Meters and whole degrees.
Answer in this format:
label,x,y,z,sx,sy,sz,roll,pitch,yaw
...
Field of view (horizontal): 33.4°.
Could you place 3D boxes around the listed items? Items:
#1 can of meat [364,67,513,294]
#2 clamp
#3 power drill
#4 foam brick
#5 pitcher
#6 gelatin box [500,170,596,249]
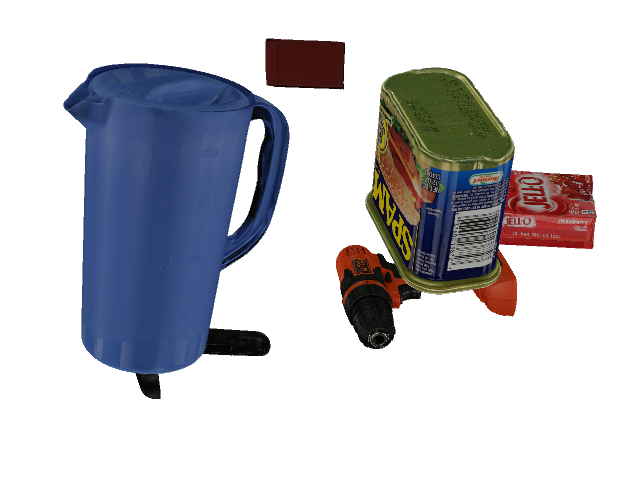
label,x,y,z,sx,sy,sz,roll,pitch,yaw
can of meat,0.064,-0.035,0.587,0.057,0.084,0.102,-7,39,-13
clamp,-0.180,0.107,1.094,0.210,0.036,0.164,12,18,31
power drill,0.115,0.055,1.171,0.187,0.057,0.184,-4,29,-6
foam brick,-0.017,-0.192,1.160,0.078,0.051,0.053,0,12,-16
pitcher,-0.125,-0.017,0.887,0.149,0.243,0.144,15,23,13
gelatin box,0.171,-0.025,0.817,0.073,0.030,0.089,4,25,11
